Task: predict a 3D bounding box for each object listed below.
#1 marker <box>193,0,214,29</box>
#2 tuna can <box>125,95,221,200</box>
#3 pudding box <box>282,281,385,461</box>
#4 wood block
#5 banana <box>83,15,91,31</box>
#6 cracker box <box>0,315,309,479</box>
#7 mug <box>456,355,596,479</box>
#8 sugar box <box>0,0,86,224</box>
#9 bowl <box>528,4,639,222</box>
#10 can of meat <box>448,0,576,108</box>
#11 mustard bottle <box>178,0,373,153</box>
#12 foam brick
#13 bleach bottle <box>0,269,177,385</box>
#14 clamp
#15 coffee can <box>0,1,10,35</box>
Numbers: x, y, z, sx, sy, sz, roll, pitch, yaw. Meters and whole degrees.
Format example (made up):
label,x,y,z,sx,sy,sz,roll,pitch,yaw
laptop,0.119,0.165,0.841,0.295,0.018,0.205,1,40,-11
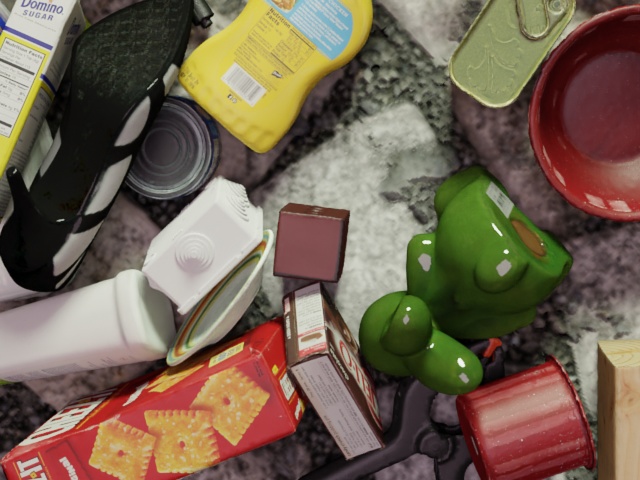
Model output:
label,x,y,z,sx,sy,sz,roll,pitch,yaw
marker,-0.121,-0.224,0.856,0.020,0.020,0.121,-31,94,9
tuna can,-0.125,-0.076,0.869,0.086,0.033,0.086,1,97,6
pudding box,0.011,0.101,0.832,0.039,0.090,0.113,-25,123,11
wood block,0.269,0.188,0.837,0.091,0.090,0.206,-2,97,6
banana,-0.208,-0.255,0.855,0.069,0.037,0.198,-3,100,-15
cracker box,-0.116,0.137,0.833,0.214,0.164,0.072,-22,93,8
mug,0.157,0.152,0.827,0.081,0.093,0.117,-18,140,-2
sugar box,-0.229,-0.100,0.793,0.048,0.093,0.176,20,86,-8
bowl,0.233,-0.097,0.811,0.162,0.055,0.162,0,104,-1
can of meat,0.141,-0.151,0.805,0.057,0.084,0.102,34,100,0
mustard bottle,-0.016,-0.167,0.833,0.096,0.058,0.192,42,100,-2
foam brick,-0.006,0.001,0.846,0.053,0.078,0.051,6,97,3
bleach bottle,-0.250,0.088,0.871,0.251,0.102,0.068,-13,75,8
clamp,0.099,0.174,0.879,0.164,0.036,0.210,35,96,-8
coffee can,-0.316,-0.147,0.823,0.103,0.103,0.140,44,78,-1
